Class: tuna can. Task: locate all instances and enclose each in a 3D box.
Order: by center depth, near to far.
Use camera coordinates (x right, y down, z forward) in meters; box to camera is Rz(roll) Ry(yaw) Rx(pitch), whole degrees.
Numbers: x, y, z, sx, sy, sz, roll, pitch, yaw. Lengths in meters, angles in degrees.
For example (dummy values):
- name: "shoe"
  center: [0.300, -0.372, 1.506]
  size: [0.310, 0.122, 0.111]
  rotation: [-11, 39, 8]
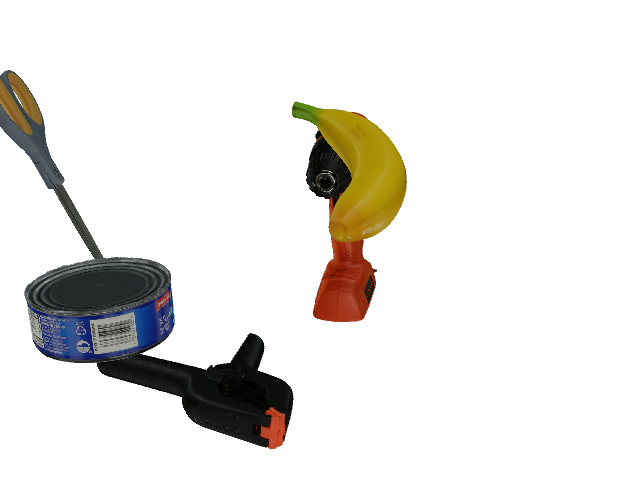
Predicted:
- name: "tuna can"
  center: [-0.130, 0.040, 0.635]
  size: [0.086, 0.034, 0.086]
  rotation: [-3, 20, 1]

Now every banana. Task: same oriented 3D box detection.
- name: "banana"
  center: [0.026, -0.047, 0.736]
  size: [0.069, 0.037, 0.198]
  rotation: [-4, 28, -8]

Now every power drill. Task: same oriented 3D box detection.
- name: "power drill"
  center: [0.021, -0.019, 1.040]
  size: [0.057, 0.188, 0.184]
  rotation: [4, 22, 10]

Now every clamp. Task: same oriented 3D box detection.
- name: "clamp"
  center: [-0.078, 0.125, 0.930]
  size: [0.164, 0.036, 0.210]
  rotation: [-6, 17, -37]

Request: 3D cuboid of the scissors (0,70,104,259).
- name: "scissors"
  center: [-0.237, -0.070, 0.938]
  size: [0.016, 0.201, 0.096]
  rotation: [-27, 25, 9]
